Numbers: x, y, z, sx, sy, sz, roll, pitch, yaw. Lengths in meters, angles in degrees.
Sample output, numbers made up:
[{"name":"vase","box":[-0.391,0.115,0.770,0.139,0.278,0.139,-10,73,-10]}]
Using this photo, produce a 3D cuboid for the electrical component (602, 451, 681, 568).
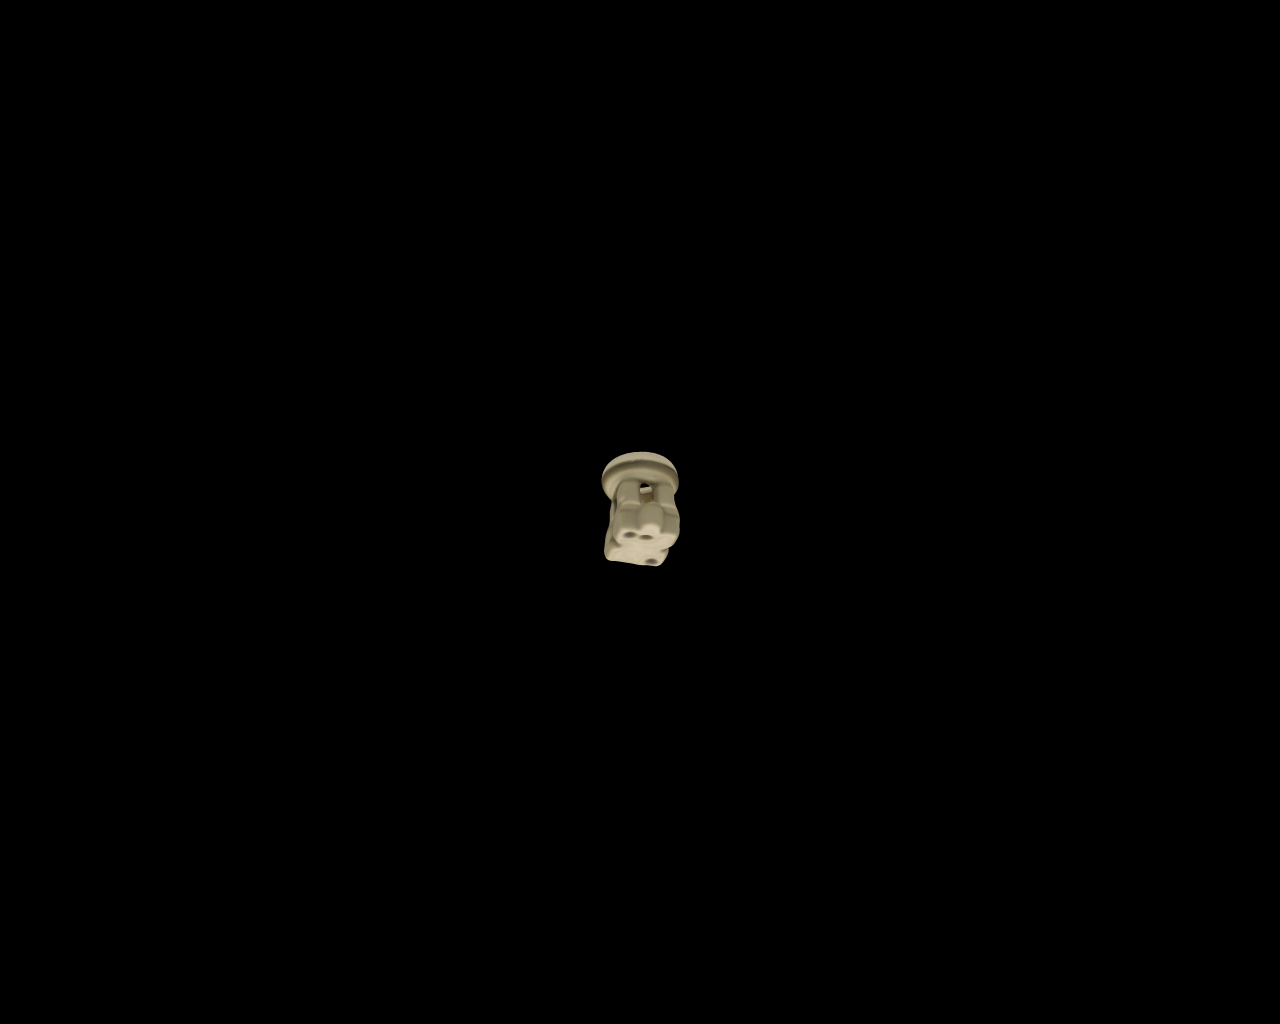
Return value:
[{"name":"electrical component","box":[0.001,-0.003,0.650,0.048,0.055,0.066,8,-31,-13]}]
